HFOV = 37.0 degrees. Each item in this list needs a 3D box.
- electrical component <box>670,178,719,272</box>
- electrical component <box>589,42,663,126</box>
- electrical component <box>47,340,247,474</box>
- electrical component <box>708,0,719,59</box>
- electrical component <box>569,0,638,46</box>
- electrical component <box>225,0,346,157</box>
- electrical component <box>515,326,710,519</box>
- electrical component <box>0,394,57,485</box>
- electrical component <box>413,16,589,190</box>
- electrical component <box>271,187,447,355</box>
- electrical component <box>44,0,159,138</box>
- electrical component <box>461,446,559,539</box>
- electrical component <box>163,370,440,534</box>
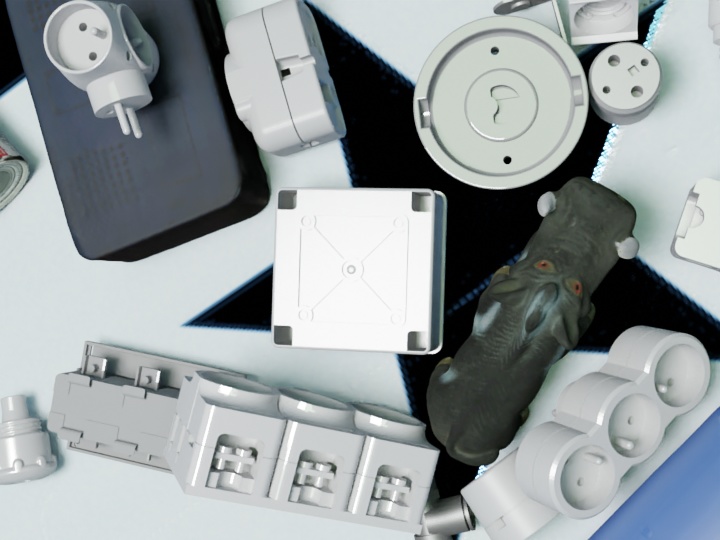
[{"bbox_3d":[0.242,-0.019,0.661,0.089,0.056,0.050,19,93,12],"label":"electrical component"},{"bbox_3d":[0.167,-0.117,0.680,0.045,0.055,0.045,0,89,12],"label":"electrical component"},{"bbox_3d":[-0.147,0.100,0.742,0.121,0.063,0.078,11,92,12],"label":"electrical component"},{"bbox_3d":[0.239,-0.153,0.672,0.040,0.040,0.078,2,90,12],"label":"electrical component"},{"bbox_3d":[0.153,-0.182,0.678,0.042,0.081,0.063,-2,67,12],"label":"electrical component"},{"bbox_3d":[-0.053,-0.128,0.729,0.059,0.054,0.095,-17,86,12],"label":"electrical component"},{"bbox_3d":[0.148,0.090,0.675,0.138,0.074,0.052,-44,110,-15],"label":"electrical component"},{"bbox_3d":[-0.246,0.122,0.774,0.048,0.048,0.062,-13,79,12],"label":"electrical component"},{"bbox_3d":[0.093,-0.103,0.693,0.108,0.060,0.108,0,89,12],"label":"electrical component"},{"bbox_3d":[0.000,0.000,0.715,0.109,0.056,0.108,2,90,12],"label":"electrical component"},{"bbox_3d":[-0.152,-0.120,0.666,0.044,0.077,0.079,-20,87,10],"label":"electrical component"},{"bbox_3d":[0.098,0.147,0.693,0.055,0.055,0.047,-39,78,9],"label":"electrical component"},{"bbox_3d":[-0.037,0.110,0.673,0.150,0.089,0.061,14,91,-19],"label":"electrical component"}]
